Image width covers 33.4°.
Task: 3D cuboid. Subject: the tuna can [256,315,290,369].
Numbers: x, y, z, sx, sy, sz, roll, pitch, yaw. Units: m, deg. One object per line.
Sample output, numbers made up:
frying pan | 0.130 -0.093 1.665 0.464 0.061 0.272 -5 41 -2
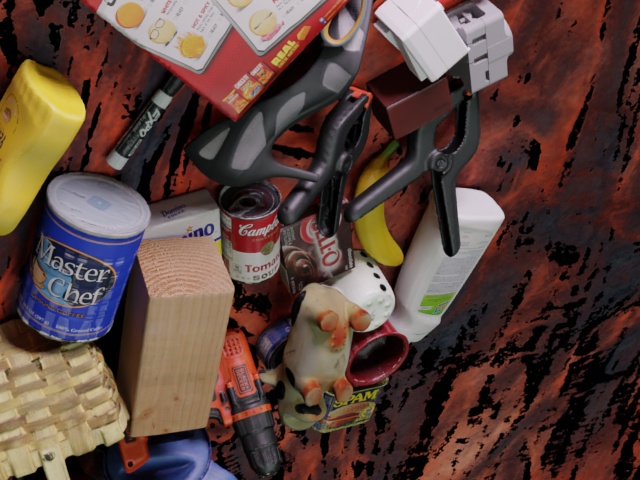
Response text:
tuna can | -0.037 0.137 1.370 0.086 0.034 0.086 -19 136 -19

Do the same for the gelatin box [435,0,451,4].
gelatin box | 0.143 -0.295 1.094 0.073 0.030 0.089 -24 138 -12

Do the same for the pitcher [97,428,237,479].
pitcher | -0.185 0.339 1.379 0.144 0.149 0.243 -22 140 -16

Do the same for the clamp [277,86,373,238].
clamp | 0.017 -0.080 1.168 0.171 0.039 0.120 -62 160 -4

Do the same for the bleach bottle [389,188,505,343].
bleach bottle | 0.141 0.049 1.391 0.102 0.068 0.251 1 129 -34

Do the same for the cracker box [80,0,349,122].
cracker box | -0.100 -0.231 0.938 0.164 0.072 0.213 -46 130 10

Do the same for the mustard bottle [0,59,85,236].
mustard bottle | -0.285 -0.062 0.965 0.058 0.096 0.192 18 117 -44

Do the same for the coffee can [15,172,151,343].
coffee can | -0.238 0.018 1.067 0.102 0.103 0.140 1 127 -35

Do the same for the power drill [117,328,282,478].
power drill | -0.151 0.214 1.273 0.187 0.184 0.057 -15 167 -16

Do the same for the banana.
banana | 0.072 -0.028 1.288 0.069 0.037 0.198 -21 137 -16

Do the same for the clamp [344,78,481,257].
clamp | 0.121 -0.090 1.228 0.164 0.036 0.210 10 104 -30

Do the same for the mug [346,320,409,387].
mug | 0.053 0.139 1.397 0.093 0.082 0.117 -6 131 -31

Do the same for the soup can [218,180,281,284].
soup can | -0.077 -0.009 1.180 0.068 0.068 0.102 -18 137 -20

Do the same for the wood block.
wood block | -0.159 0.105 1.146 0.090 0.091 0.206 -4 130 -22

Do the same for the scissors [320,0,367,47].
scissors | 0.020 -0.288 1.017 0.096 0.016 0.202 13 100 1

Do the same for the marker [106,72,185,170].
marker | -0.169 -0.120 1.050 0.020 0.020 0.121 23 112 -45

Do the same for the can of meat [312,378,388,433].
can of meat | 0.034 0.214 1.475 0.101 0.057 0.084 -8 135 -28

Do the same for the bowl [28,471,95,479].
bowl | -0.289 0.338 1.316 0.055 0.162 0.162 -44 146 -32

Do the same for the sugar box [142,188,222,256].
sugar box | -0.156 0.033 1.182 0.093 0.048 0.176 -18 137 -19

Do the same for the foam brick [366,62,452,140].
foam brick | 0.098 -0.158 1.174 0.078 0.051 0.053 -29 139 -8

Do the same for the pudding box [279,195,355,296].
pudding box | -0.008 0.002 1.259 0.090 0.039 0.113 -23 138 -15
